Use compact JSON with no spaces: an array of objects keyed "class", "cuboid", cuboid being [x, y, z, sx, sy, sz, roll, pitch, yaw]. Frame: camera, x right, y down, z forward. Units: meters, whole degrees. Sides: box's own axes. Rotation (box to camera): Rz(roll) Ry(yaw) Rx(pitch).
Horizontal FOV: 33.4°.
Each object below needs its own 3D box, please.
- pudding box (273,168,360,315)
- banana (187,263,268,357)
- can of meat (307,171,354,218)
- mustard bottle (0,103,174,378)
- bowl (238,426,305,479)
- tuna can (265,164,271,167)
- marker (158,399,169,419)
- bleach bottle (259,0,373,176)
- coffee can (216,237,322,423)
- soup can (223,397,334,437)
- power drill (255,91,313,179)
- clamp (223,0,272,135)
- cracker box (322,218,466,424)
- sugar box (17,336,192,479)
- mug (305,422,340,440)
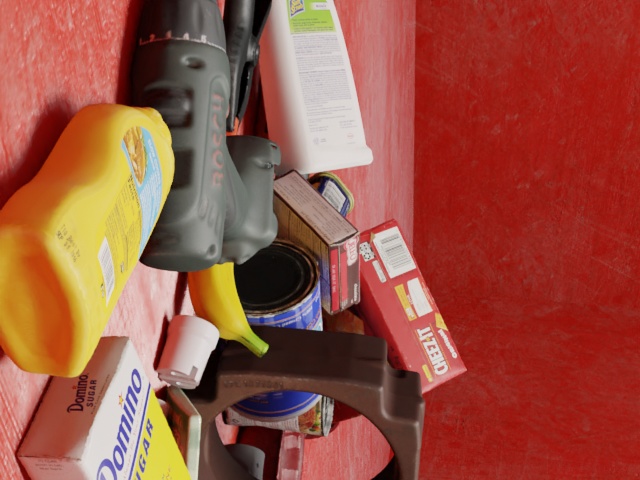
[{"class":"pudding box","cuboid":[-0.007,0.001,0.991,0.114,0.039,0.090,44,-32,38]},{"class":"banana","cuboid":[-0.076,0.009,0.893,0.037,0.069,0.198,-42,-145,41]},{"class":"can of meat","cuboid":[-0.020,-0.015,1.123,0.057,0.102,0.083,51,28,-15]},{"class":"mustard bottle","cuboid":[-0.122,-0.021,0.590,0.191,0.058,0.096,-73,164,-53]},{"class":"bowl","cuboid":[-0.056,0.240,1.155,0.162,0.055,0.162,5,90,-81]},{"class":"tuna can","cuboid":[-0.069,-0.043,1.006,0.086,0.034,0.086,6,90,-82]},{"class":"marker","cuboid":[-0.131,0.167,0.755,0.020,0.020,0.121,85,13,-46]},{"class":"bleach bottle","cuboid":[-0.014,-0.192,1.039,0.102,0.068,0.251,-12,96,-42]},{"class":"coffee can","cuboid":[-0.048,0.083,0.977,0.102,0.103,0.140,-76,166,-48]},{"class":"soup can","cuboid":[-0.040,0.157,1.063,0.068,0.102,0.068,5,90,-81]},{"class":"power drill","cuboid":[-0.022,-0.138,1.182,0.187,0.057,0.184,52,43,-77]},{"class":"clamp","cuboid":[-0.071,-0.173,0.910,0.120,0.039,0.171,71,25,-64]},{"class":"cracker box","cuboid":[0.035,0.093,1.091,0.214,0.072,0.164,-33,-100,57]},{"class":"sugar box","cuboid":[-0.121,0.152,0.658,0.093,0.048,0.176,-76,161,-46]},{"class":"mug","cuboid":[-0.024,0.183,1.269,0.117,0.093,0.081,-54,-162,36]}]
